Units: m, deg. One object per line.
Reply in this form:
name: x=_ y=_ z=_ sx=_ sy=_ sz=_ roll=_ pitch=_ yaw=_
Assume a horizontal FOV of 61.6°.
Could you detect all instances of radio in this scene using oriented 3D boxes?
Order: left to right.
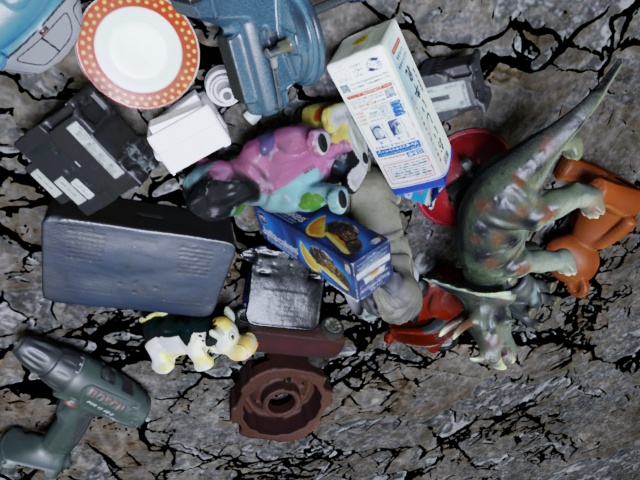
radio: x=-0.237 y=0.023 z=0.705 sx=0.229 sy=0.073 sz=0.131 roll=9 pitch=119 yaw=-19

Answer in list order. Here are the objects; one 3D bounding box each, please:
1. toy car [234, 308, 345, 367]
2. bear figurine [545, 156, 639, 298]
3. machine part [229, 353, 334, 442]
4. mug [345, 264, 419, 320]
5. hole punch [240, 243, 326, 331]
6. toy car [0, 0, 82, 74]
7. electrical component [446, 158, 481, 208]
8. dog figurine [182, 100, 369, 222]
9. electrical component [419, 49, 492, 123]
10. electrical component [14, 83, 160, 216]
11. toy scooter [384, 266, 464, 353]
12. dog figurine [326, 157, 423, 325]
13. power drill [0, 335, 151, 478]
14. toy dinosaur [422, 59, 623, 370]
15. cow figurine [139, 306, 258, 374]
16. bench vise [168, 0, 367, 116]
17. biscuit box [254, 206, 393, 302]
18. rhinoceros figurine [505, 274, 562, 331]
toy car: x=-0.059 y=0.151 z=0.846 sx=0.202 sy=0.053 sz=0.089 roll=9 pitch=132 yaw=-14
bear figurine: x=0.402 y=-0.016 z=0.841 sx=0.132 sy=0.120 sz=0.195 roll=16 pitch=121 yaw=-20
machine part: x=-0.068 y=0.266 z=0.915 sx=0.179 sy=0.056 sz=0.179 roll=-7 pitch=121 yaw=-11
mug: x=0.097 y=0.074 z=0.829 sx=0.107 sy=0.081 sz=0.109 roll=-17 pitch=120 yaw=-15
hole punch: x=-0.053 y=0.064 z=0.783 sx=0.142 sy=0.092 sz=0.115 roll=9 pitch=93 yaw=-10
toy car: x=-0.292 y=-0.221 z=0.524 sx=0.161 sy=0.109 sz=0.102 roll=-40 pitch=136 yaw=1
electrical component: x=0.206 y=-0.068 z=0.737 sx=0.063 sy=0.021 sz=0.094 roll=-38 pitch=124 yaw=9
dog figurine: x=-0.066 y=-0.090 z=0.670 sx=0.219 sy=0.191 sz=0.108 roll=-5 pitch=121 yaw=26
electrical component: x=0.153 y=-0.191 z=0.693 sx=0.119 sy=0.048 sz=0.074 roll=-6 pitch=131 yaw=36
electrical component: x=-0.268 y=-0.095 z=0.607 sx=0.134 sy=0.058 sz=0.114 roll=-19 pitch=120 yaw=30
toy scooter: x=0.175 y=0.124 z=0.886 sx=0.135 sy=0.075 sz=0.183 roll=-6 pitch=127 yaw=-13
dog figurine: x=0.081 y=-0.003 z=0.708 sx=0.121 sy=0.191 sz=0.172 roll=-22 pitch=123 yaw=-2
power drill: x=-0.393 y=0.252 z=0.806 sx=0.232 sy=0.086 sz=0.207 roll=35 pitch=99 yaw=-33
toy dinosaur: x=0.242 y=-0.027 z=0.696 sx=0.192 sy=0.131 sz=0.404 roll=-8 pitch=121 yaw=-15
cow figurine: x=-0.174 y=0.132 z=0.769 sx=0.167 sy=0.068 sz=0.098 roll=-9 pitch=112 yaw=18
bench vise: x=-0.035 y=-0.259 z=0.566 sx=0.241 sy=0.129 sz=0.223 roll=-29 pitch=117 yaw=-22
biscuit box: x=-0.001 y=-0.002 z=0.677 sx=0.063 sy=0.203 sz=0.059 roll=-33 pitch=131 yaw=-26
rhinoceros figurine: x=0.324 y=0.078 z=0.885 sx=0.073 sy=0.112 sz=0.190 roll=-53 pitch=134 yaw=-2
